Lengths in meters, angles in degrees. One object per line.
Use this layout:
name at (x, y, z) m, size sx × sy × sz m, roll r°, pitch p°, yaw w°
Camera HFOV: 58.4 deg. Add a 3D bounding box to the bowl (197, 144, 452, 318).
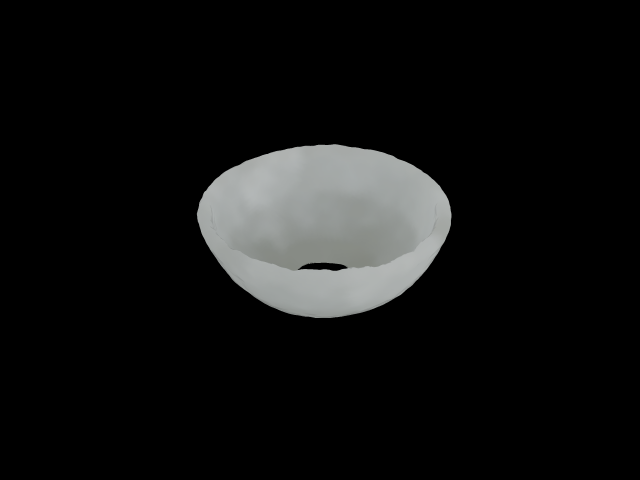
bowl at (0.004, 0.001, 0.400) m, size 0.167 × 0.075 × 0.167 m, roll 0°, pitch 36°, yaw 0°
